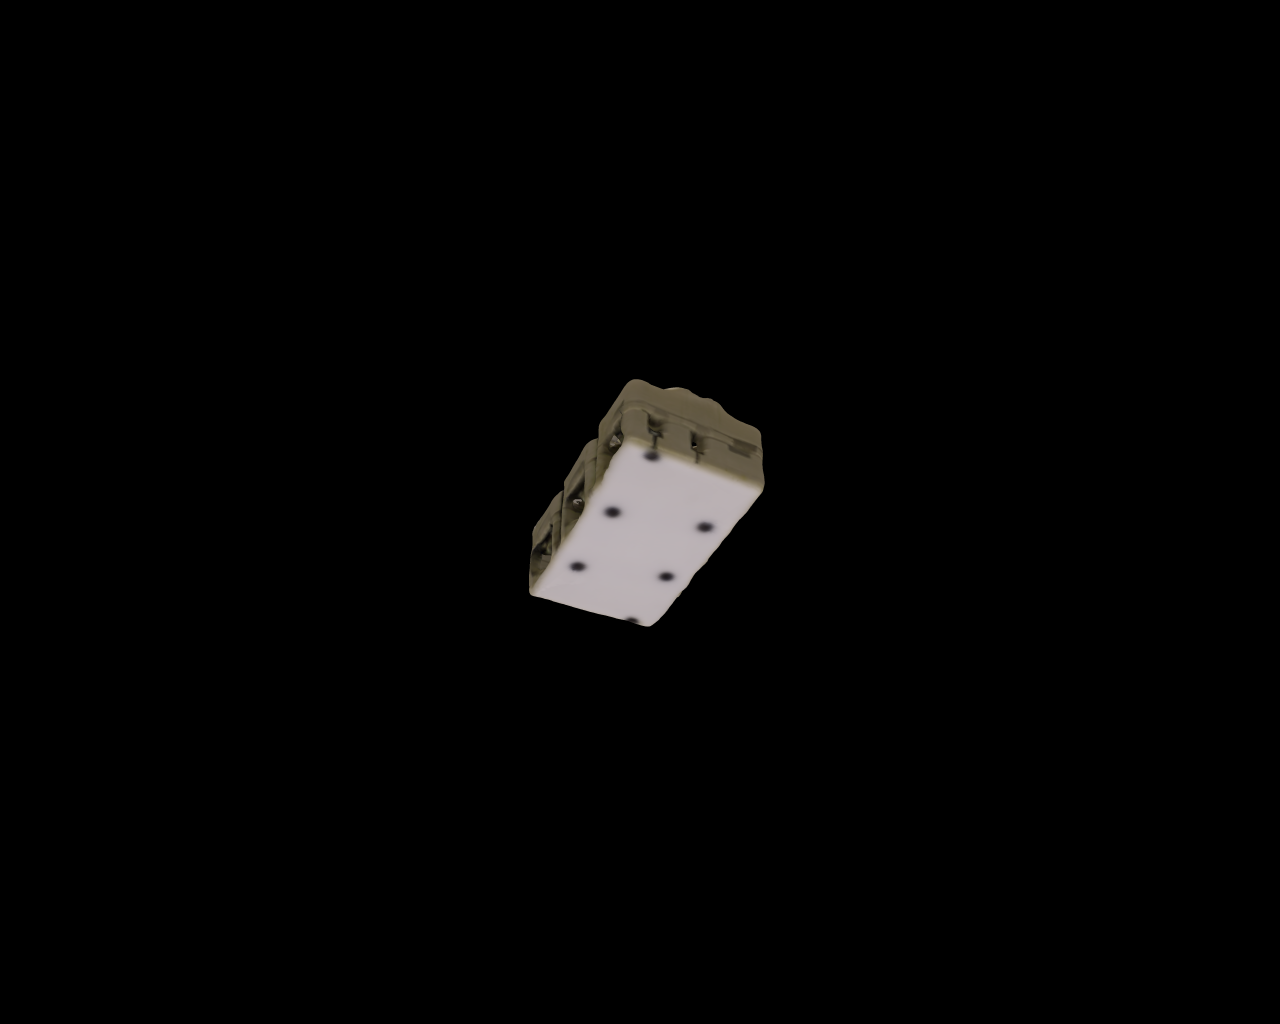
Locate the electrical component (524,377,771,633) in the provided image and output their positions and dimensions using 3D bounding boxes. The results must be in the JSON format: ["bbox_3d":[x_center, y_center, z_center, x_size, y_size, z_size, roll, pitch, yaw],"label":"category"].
[{"bbox_3d":[0.001,-0.003,0.650,0.089,0.062,0.150,19,-46,-19],"label":"electrical component"}]
